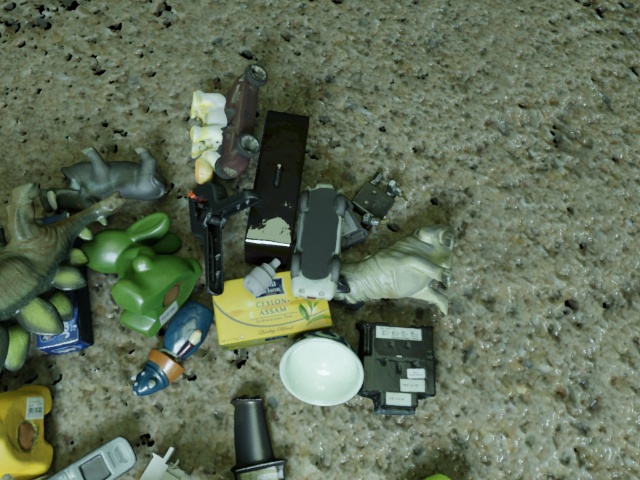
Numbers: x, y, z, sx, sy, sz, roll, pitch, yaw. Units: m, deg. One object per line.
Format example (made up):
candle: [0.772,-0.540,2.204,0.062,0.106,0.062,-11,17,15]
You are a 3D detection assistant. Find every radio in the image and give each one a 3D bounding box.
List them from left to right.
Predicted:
radio: [-0.069,-0.075,0.852,0.073,0.131,0.229,10,69,-4]

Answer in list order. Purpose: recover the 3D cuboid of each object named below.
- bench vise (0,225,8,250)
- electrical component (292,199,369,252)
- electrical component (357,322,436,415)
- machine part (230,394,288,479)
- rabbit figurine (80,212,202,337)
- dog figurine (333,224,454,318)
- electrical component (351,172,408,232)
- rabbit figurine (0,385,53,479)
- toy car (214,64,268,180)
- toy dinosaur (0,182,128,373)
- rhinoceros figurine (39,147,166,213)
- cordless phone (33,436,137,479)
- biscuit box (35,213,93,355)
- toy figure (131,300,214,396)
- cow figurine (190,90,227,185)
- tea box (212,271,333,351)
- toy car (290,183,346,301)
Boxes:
bench vise: [-0.573,0.041,0.759,0.241,0.129,0.223,35,67,2]
electrical component: [0.011,-0.009,0.883,0.119,0.047,0.075,-20,73,-15]
electrical component: [0.113,0.195,0.814,0.115,0.058,0.134,6,70,-3]
machine part: [-0.093,0.290,0.766,0.084,0.039,0.139,-14,74,-3]
rabbit figurine: [-0.274,0.030,0.799,0.170,0.121,0.159,32,64,15]
dog figurine: [0.114,0.033,0.861,0.191,0.121,0.172,6,34,13]
electrical component: [0.098,-0.064,0.914,0.078,0.045,0.102,42,71,7]
rabbit figurine: [-0.457,0.262,0.687,0.173,0.162,0.122,-8,83,9]
toy car: [-0.128,-0.190,0.846,0.053,0.089,0.202,16,63,-28]
toy dinosaur: [-0.430,0.076,0.653,0.471,0.105,0.198,-38,91,-30]
rhinoceros figurine: [-0.345,-0.087,0.861,0.190,0.073,0.112,-10,82,-12]
cordless phone: [-0.309,0.356,0.693,0.184,0.088,0.146,-30,75,-20]
biscuit box: [-0.385,0.065,0.800,0.059,0.062,0.202,-11,71,-9]
toy figure: [-0.213,0.162,0.785,0.058,0.064,0.154,36,69,-12]
cow figurine: [-0.171,-0.169,0.912,0.098,0.068,0.167,0,71,-18]
tea box: [-0.074,0.105,0.819,0.170,0.068,0.098,-10,71,-9]
toy car: [-0.002,-0.002,0.813,0.074,0.056,0.202,5,56,2]
